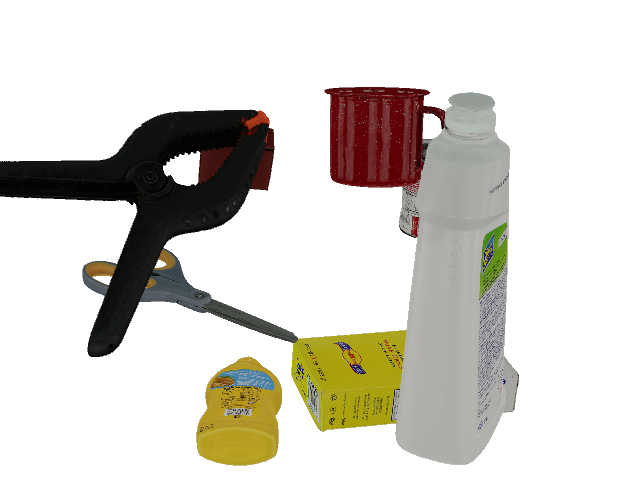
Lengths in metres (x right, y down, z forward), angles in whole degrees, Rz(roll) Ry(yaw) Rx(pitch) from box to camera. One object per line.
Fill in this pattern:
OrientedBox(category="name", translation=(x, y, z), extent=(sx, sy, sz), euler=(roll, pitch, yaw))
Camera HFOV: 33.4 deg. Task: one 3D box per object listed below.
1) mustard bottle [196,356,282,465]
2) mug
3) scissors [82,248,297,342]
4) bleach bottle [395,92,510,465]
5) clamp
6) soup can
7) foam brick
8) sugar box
OrientedBox(category="mustard bottle", translation=(-0.097, 0.201, 1.331), extent=(0.096, 0.058, 0.191), euler=(-1, 25, 1))
OrientedBox(category="mug", translation=(0.060, -0.091, 0.940), extent=(0.117, 0.081, 0.093), euler=(5, 13, 22))
OrientedBox(category="scissors", translation=(-0.107, 0.042, 0.935), extent=(0.202, 0.016, 0.096), euler=(12, 29, 8))
OrientedBox(category="bleach bottle", translation=(0.094, 0.022, 0.709), extent=(0.068, 0.251, 0.102), euler=(12, 30, 20))
OrientedBox(category="clamp", translation=(-0.115, -0.023, 0.725), extent=(0.209, 0.165, 0.036), euler=(-26, -22, -23))
OrientedBox(category="soup can", translation=(0.128, -0.060, 1.257), extent=(0.068, 0.102, 0.068), euler=(2, 27, -1))
OrientedBox(category="foam brick", translation=(-0.090, -0.091, 1.149), extent=(0.078, 0.051, 0.053), euler=(5, 30, -4))
OrientedBox(category="sugar box", translation=(0.071, 0.115, 0.920), extent=(0.176, 0.048, 0.093), euler=(-6, 26, -15))
